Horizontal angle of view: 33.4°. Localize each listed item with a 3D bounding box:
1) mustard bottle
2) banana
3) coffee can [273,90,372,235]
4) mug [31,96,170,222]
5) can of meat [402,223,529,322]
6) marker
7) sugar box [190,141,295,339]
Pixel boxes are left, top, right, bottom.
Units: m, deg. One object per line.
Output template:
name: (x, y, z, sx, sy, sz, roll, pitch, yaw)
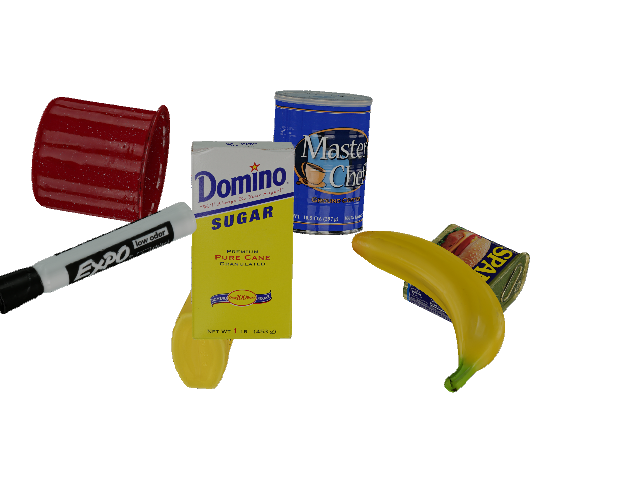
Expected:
mustard bottle: (-0.114, 0.071, 1.166, 0.058, 0.096, 0.191, 1, 28, 6)
banana: (0.087, 0.037, 0.799, 0.069, 0.037, 0.198, -9, 32, -16)
coffee can: (-0.001, -0.084, 1.132, 0.103, 0.140, 0.103, 3, 12, -1)
mug: (-0.158, -0.062, 0.784, 0.081, 0.093, 0.117, 9, 18, 0)
can of meat: (0.141, 0.036, 1.036, 0.084, 0.057, 0.101, 26, 45, 27)
marker: (-0.121, 0.009, 0.565, 0.120, 0.020, 0.020, -25, 13, -31)
sugar box: (-0.071, 0.000, 0.963, 0.093, 0.176, 0.048, -1, 15, -5)
